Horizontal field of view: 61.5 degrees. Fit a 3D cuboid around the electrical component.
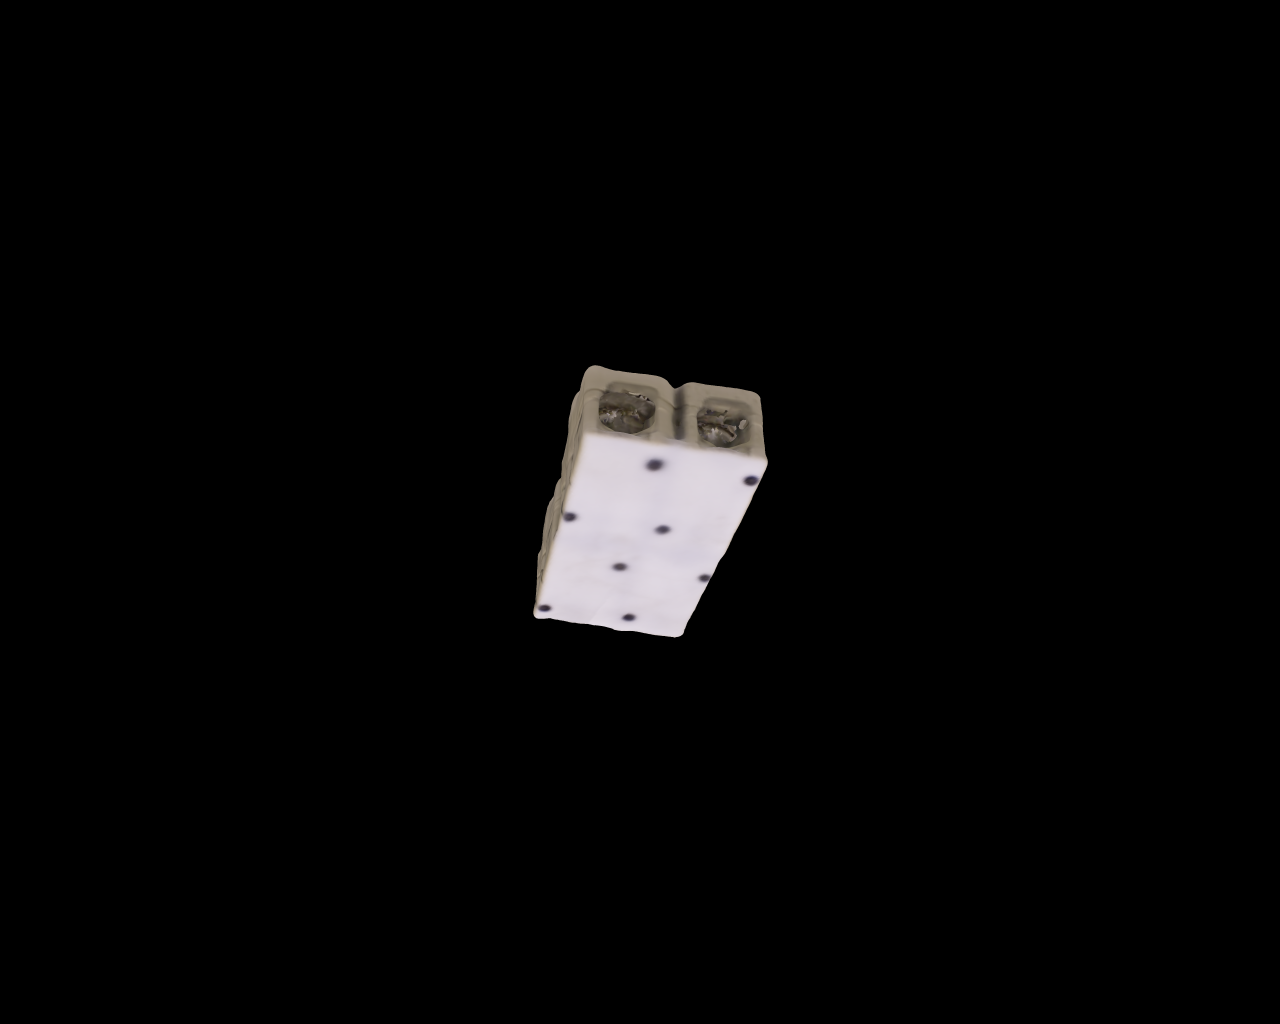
[{"bbox_3d":[0.001,-0.003,0.650,0.105,0.060,0.186,8,-39,-10],"label":"electrical component"}]
